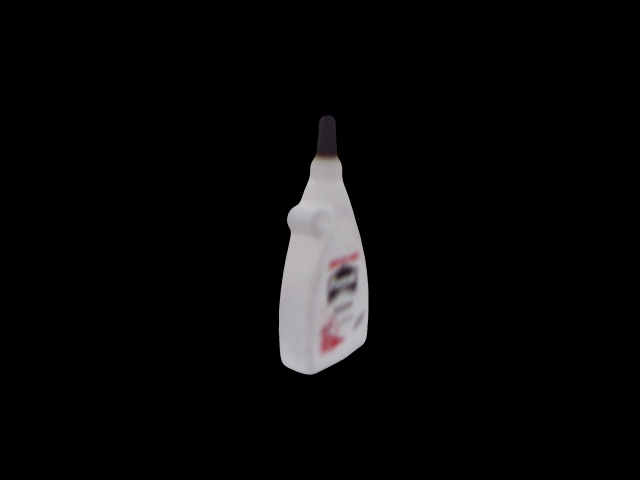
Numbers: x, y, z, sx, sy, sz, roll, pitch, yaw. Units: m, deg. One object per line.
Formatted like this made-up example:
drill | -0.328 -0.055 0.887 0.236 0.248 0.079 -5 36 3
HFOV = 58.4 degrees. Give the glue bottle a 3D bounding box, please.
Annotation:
glue bottle | 0.004 0.001 0.400 0.037 0.173 0.078 10 18 33
